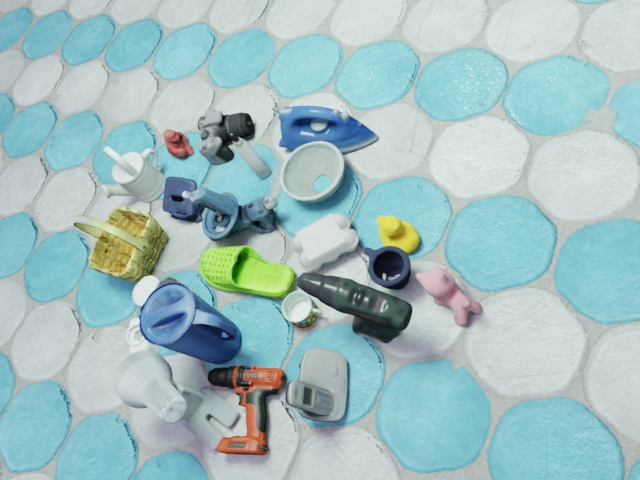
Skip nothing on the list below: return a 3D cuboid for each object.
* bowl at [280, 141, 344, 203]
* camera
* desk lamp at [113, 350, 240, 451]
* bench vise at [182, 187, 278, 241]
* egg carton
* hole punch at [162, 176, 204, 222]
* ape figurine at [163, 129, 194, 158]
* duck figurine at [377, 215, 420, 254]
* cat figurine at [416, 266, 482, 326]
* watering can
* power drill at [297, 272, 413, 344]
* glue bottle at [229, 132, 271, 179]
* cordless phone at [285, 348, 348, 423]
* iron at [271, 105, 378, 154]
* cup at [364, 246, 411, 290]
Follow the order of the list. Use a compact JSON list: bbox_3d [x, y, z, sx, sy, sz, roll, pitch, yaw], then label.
[{"bbox_3d":[-0.010,-0.156,1.417,0.167,0.075,0.167,-9,63,18],"label":"bowl"},{"bbox_3d":[-0.258,-0.298,1.566,0.136,0.101,0.143,-8,64,18],"label":"camera"},{"bbox_3d":[-0.308,0.339,1.219,0.202,0.214,0.118,26,78,29],"label":"desk lamp"},{"bbox_3d":[-0.217,-0.085,1.379,0.207,0.220,0.121,-30,59,6],"label":"bench vise"},{"bbox_3d":[0.012,0.005,1.335,0.150,0.070,0.107,-30,59,6],"label":"egg carton"},{"bbox_3d":[-0.364,-0.108,1.523,0.108,0.091,0.101,10,70,25],"label":"hole punch"},{"bbox_3d":[-0.409,-0.279,1.621,0.076,0.092,0.078,-1,66,21],"label":"ape figurine"},{"bbox_3d":[0.170,-0.019,1.275,0.104,0.086,0.077,34,82,31],"label":"duck figurine"},{"bbox_3d":[0.260,0.103,1.163,0.067,0.118,0.127,-45,59,-3],"label":"cat figurine"},{"bbox_3d":[-0.517,-0.183,1.558,0.100,0.194,0.173,14,72,26],"label":"watering can"},{"bbox_3d":[0.083,0.139,1.162,0.228,0.209,0.076,13,72,26],"label":"power drill"},{"bbox_3d":[-0.187,-0.225,1.461,0.037,0.173,0.078,-41,58,0],"label":"glue bottle"},{"bbox_3d":[-0.013,0.282,1.146,0.094,0.185,0.147,-7,64,18],"label":"cordless phone"},{"bbox_3d":[0.007,-0.293,1.435,0.257,0.142,0.119,4,68,23],"label":"iron"},{"bbox_3d":[0.148,0.064,1.239,0.117,0.095,0.092,35,82,31],"label":"cup"}]
